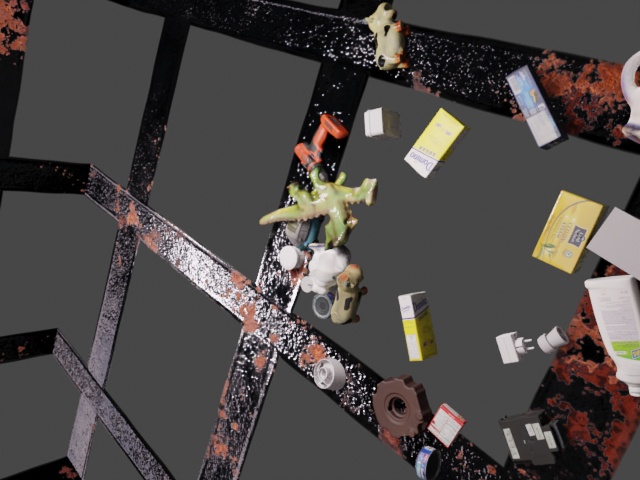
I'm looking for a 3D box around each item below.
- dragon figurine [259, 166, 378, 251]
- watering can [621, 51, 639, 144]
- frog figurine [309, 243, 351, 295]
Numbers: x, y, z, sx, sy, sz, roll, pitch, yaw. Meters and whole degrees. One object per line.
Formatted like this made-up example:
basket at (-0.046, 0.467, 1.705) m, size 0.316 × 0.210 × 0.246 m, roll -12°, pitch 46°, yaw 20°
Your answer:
dragon figurine at (0.005, -0.079, 1.571) m, size 0.406 × 0.248 × 0.121 m, roll -35°, pitch -34°, yaw 18°
watering can at (0.758, -0.263, 1.004) m, size 0.352 × 0.221 × 0.104 m, roll 32°, pitch 21°, yaw 36°
frog figurine at (0.030, 0.088, 1.603) m, size 0.137 × 0.159 × 0.123 m, roll -1°, pitch 1°, yaw 15°
